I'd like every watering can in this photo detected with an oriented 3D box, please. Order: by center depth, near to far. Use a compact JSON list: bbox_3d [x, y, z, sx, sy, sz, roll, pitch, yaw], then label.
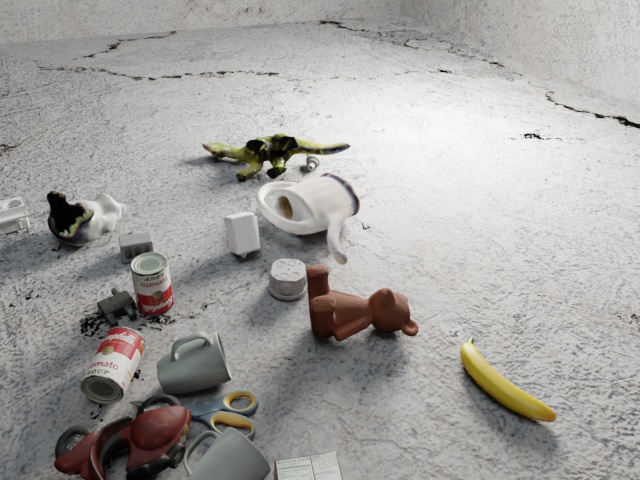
[{"bbox_3d":[0.004,-0.060,1.190,0.227,0.101,0.352,-23,42,-34],"label":"watering can"}]

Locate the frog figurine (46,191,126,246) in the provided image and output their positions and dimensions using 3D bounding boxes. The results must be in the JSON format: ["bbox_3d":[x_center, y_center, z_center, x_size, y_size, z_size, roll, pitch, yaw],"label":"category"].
[{"bbox_3d":[-0.518,-0.048,1.155,0.137,0.123,0.159,2,-2,12],"label":"frog figurine"}]

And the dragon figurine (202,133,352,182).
[{"bbox_3d":[-0.129,-0.270,1.474,0.411,0.120,0.247,-6,27,-6],"label":"dragon figurine"}]
